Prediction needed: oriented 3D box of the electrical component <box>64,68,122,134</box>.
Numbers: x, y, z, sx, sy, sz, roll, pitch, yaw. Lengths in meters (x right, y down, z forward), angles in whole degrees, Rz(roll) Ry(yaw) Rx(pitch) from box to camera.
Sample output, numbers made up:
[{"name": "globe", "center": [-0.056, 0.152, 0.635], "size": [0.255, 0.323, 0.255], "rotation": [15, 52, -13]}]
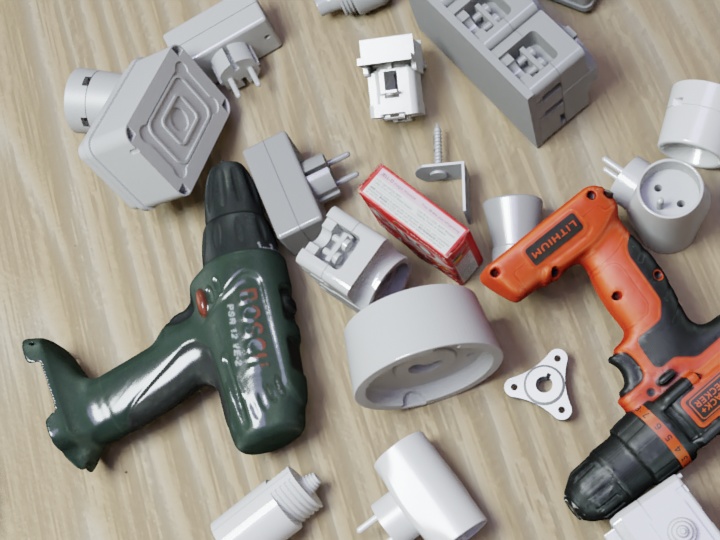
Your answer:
[{"name": "electrical component", "center": [-0.215, -0.141, 0.907], "size": [0.047, 0.055, 0.055], "rotation": [6, 75, 12]}]

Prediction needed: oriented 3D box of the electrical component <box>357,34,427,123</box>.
[{"name": "electrical component", "center": [0.027, -0.148, 0.841], "size": [0.042, 0.081, 0.063], "rotation": [-4, 95, 13]}]

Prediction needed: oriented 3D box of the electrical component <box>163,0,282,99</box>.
[{"name": "electrical component", "center": [-0.107, -0.177, 0.894], "size": [0.083, 0.047, 0.075], "rotation": [-29, 69, 4]}]

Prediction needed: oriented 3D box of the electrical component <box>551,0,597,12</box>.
[{"name": "electrical component", "center": [0.157, -0.276, 0.854], "size": [0.109, 0.056, 0.108], "rotation": [27, 81, 20]}]

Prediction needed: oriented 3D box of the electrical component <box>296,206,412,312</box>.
[{"name": "electrical component", "center": [0.000, 0.000, 0.790], "size": [0.056, 0.089, 0.050], "rotation": [33, 84, 21]}]

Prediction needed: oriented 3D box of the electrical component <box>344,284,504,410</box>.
[{"name": "electrical component", "center": [0.040, 0.049, 0.758], "size": [0.108, 0.108, 0.060], "rotation": [-20, 64, 7]}]

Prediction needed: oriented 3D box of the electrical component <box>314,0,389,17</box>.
[{"name": "electrical component", "center": [-0.007, -0.230, 0.888], "size": [0.062, 0.043, 0.043], "rotation": [-24, 69, 7]}]

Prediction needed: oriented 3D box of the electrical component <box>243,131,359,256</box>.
[{"name": "electrical component", "center": [-0.038, -0.067, 0.843], "size": [0.076, 0.047, 0.083], "rotation": [-25, 69, 5]}]

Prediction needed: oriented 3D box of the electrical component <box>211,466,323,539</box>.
[{"name": "electrical component", "center": [-0.063, 0.175, 0.776], "size": [0.081, 0.043, 0.043], "rotation": [-38, 68, 0]}]

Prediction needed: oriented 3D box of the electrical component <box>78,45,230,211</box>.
[{"name": "electrical component", "center": [-0.161, -0.112, 0.850], "size": [0.057, 0.078, 0.113], "rotation": [-13, 43, 35]}]

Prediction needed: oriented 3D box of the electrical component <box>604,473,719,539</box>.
[{"name": "electrical component", "center": [0.195, 0.174, 0.683], "size": [0.061, 0.096, 0.061], "rotation": [-35, 68, 2]}]

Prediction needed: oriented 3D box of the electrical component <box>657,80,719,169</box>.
[{"name": "electrical component", "center": [0.247, -0.104, 0.780], "size": [0.055, 0.055, 0.047], "rotation": [18, 82, 18]}]

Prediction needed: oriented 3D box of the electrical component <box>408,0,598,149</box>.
[{"name": "electrical component", "center": [0.106, -0.179, 0.818], "size": [0.062, 0.089, 0.150], "rotation": [-40, 68, 0]}]

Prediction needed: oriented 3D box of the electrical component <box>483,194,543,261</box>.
[{"name": "electrical component", "center": [0.115, -0.019, 0.794], "size": [0.044, 0.044, 0.065], "rotation": [-4, 77, 13]}]

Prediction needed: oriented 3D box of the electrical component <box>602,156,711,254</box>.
[{"name": "electrical component", "center": [0.204, -0.054, 0.762], "size": [0.079, 0.077, 0.043], "rotation": [39, 86, 22]}]

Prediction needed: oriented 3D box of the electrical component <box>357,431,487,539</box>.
[{"name": "electrical component", "center": [0.035, 0.167, 0.753], "size": [0.079, 0.044, 0.077], "rotation": [-38, 68, 1]}]
